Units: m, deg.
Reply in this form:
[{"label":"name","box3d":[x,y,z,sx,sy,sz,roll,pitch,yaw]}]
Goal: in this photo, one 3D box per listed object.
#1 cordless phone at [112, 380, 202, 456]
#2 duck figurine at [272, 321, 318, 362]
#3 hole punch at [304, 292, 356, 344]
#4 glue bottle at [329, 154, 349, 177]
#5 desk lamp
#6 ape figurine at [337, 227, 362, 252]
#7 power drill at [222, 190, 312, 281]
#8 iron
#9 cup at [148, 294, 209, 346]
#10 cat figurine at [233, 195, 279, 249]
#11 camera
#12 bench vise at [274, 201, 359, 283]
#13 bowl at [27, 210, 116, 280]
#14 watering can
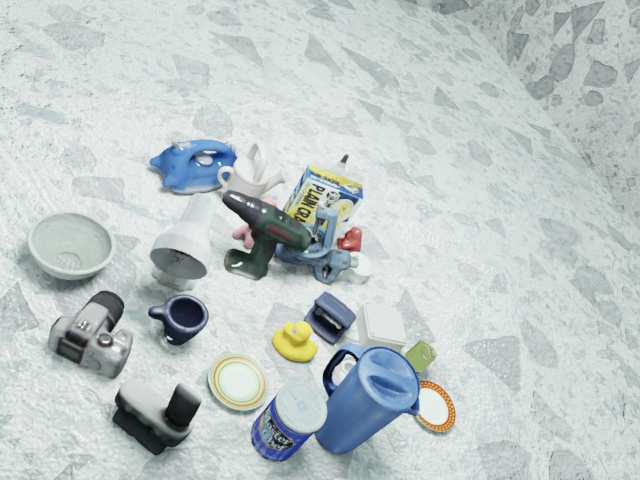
[{"label":"cordless phone","box3d":[-0.274,0.276,0.991,0.147,0.185,0.094,34,40,0]},{"label":"duck figurine","box3d":[-0.045,0.218,1.277,0.104,0.086,0.077,28,40,-7]},{"label":"hole punch","box3d":[0.031,0.172,1.369,0.108,0.091,0.101,38,40,5]},{"label":"glue bottle","box3d":[0.042,-0.184,1.665,0.078,0.173,0.037,25,41,-11]},{"label":"desk lamp","box3d":[-0.287,0.014,1.218,0.118,0.213,0.203,22,41,-13]},{"label":"ape figurine","box3d":[0.087,-0.001,1.577,0.076,0.092,0.078,44,41,12]},{"label":"power drill","box3d":[-0.146,-0.005,1.334,0.230,0.208,0.075,19,42,-17]},{"label":"iron","box3d":[-0.298,-0.211,1.489,0.259,0.141,0.118,-14,59,-42]},{"label":"cup","box3d":[-0.293,0.169,1.153,0.118,0.095,0.091,11,45,-25]},{"label":"cat figurine","box3d":[-0.151,-0.056,1.452,0.067,0.117,0.128,38,40,5]},{"label":"camera","box3d":[-0.410,0.163,1.077,0.143,0.100,0.137,28,40,-7]},{"label":"bench vise","box3d":[0.011,-0.004,1.430,0.208,0.219,0.121,11,45,-25]},{"label":"bowl","box3d":[-0.508,0.023,1.169,0.168,0.074,0.167,19,42,-18]},{"label":"watering can","box3d":[-0.174,-0.170,1.490,0.173,0.194,0.100,-15,59,-42]}]
